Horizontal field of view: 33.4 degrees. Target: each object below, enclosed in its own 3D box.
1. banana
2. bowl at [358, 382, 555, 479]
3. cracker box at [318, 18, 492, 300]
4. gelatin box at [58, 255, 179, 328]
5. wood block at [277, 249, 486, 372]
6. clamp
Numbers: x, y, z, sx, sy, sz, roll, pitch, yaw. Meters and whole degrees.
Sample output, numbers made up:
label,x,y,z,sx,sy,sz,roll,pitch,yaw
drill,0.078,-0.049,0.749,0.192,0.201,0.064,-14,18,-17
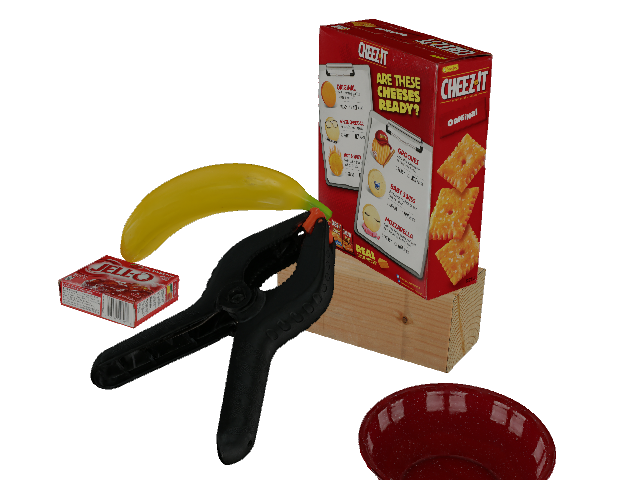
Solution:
label,x,y,z,sx,sy,sz,roll,pitch,yaw
banana,-0.091,-0.024,0.834,0.198,0.069,0.037,-10,26,29
bowl,0.111,0.187,0.889,0.162,0.055,0.162,0,29,0
cracker box,0.071,-0.077,0.958,0.072,0.214,0.164,-16,29,-32
gelatin box,-0.191,0.046,1.012,0.089,0.030,0.073,15,25,23
wood block,0.063,0.061,1.157,0.206,0.091,0.090,15,27,26
clamp,-0.041,0.052,0.630,0.120,0.171,0.039,35,-21,32
